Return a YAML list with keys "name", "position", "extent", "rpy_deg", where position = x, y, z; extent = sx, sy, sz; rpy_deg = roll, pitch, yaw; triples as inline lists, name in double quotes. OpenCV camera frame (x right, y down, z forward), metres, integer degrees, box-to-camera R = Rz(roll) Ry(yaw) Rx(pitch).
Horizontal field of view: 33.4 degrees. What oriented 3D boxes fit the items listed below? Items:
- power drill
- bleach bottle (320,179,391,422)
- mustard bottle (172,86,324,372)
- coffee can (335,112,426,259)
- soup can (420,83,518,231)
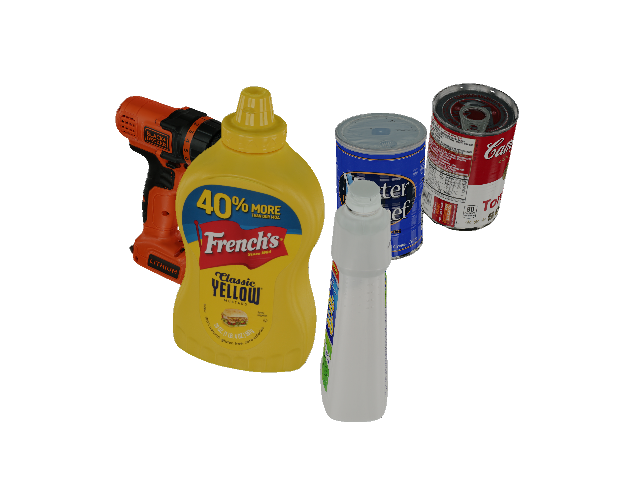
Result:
- name: "power drill"
  position: [-0.133, -0.044, 1.103]
  extent: [0.185, 0.188, 0.057]
  rpy_deg: [24, 34, 29]
- name: "bleach bottle"
  position: [0.036, 0.051, 1.008]
  extent: [0.068, 0.251, 0.102]
  rpy_deg: [0, 36, -2]
- name: "mustard bottle"
  position: [-0.046, -0.008, 0.697]
  extent: [0.096, 0.192, 0.058]
  rpy_deg: [11, 29, 11]
- name: "coffee can"
  position: [0.068, -0.062, 1.223]
  extent: [0.103, 0.140, 0.103]
  rpy_deg: [-1, 30, 0]
- name: "soup can"
  position: [0.119, -0.066, 0.868]
  extent: [0.068, 0.102, 0.068]
  rpy_deg: [2, 42, -2]
